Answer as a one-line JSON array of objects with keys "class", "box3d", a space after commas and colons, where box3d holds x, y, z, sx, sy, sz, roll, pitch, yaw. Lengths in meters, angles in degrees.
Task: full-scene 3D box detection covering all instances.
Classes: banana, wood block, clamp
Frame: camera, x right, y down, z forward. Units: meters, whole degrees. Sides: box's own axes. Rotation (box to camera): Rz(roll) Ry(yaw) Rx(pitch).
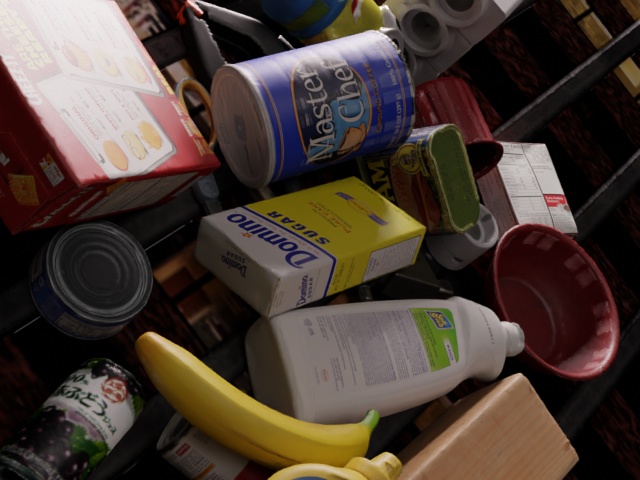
[{"class": "banana", "box3d": [-0.040, 0.122, 0.729, 0.197, 0.037, 0.069, 25, 29, -26]}, {"class": "wood block", "box3d": [0.104, 0.201, 0.846, 0.205, 0.090, 0.091, -31, 86, -43]}, {"class": "clamp", "box3d": [-0.050, -0.129, 0.955, 0.210, 0.036, 0.164, 37, 56, -10]}]

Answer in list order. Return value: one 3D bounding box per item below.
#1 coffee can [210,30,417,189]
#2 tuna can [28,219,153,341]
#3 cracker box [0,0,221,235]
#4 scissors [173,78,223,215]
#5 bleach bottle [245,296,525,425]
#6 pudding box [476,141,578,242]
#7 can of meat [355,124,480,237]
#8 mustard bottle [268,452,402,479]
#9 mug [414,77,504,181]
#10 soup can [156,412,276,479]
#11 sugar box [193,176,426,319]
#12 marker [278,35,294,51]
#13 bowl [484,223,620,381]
[{"class": "coffee can", "box3d": [-0.006, -0.110, 0.886, 0.140, 0.103, 0.103, -18, 76, -25]}, {"class": "tuna can", "box3d": [-0.167, 0.028, 0.781, 0.086, 0.034, 0.086, 18, 56, -28]}, {"class": "cracker box", "box3d": [-0.180, -0.097, 0.763, 0.164, 0.072, 0.213, 57, 20, 4]}, {"class": "scissors", "box3d": [-0.112, -0.049, 0.879, 0.096, 0.016, 0.202, 7, 61, -32]}, {"class": "bleach bottle", "box3d": [0.067, 0.099, 0.875, 0.250, 0.068, 0.102, -2, 66, -31]}, {"class": "pudding box", "box3d": [0.209, -0.046, 1.102, 0.089, 0.039, 0.113, -1, 64, -36]}, {"class": "can of meat", "box3d": [0.090, -0.051, 0.961, 0.057, 0.084, 0.102, -32, 110, -44]}, {"class": "mustard bottle", "box3d": [-0.014, 0.199, 0.673, 0.096, 0.058, 0.191, 48, 55, 8]}, {"class": "mug", "box3d": [0.115, -0.106, 1.023, 0.117, 0.093, 0.081, 30, 37, -61]}, {"class": "soup can", "box3d": [-0.058, 0.155, 0.766, 0.102, 0.069, 0.068, 40, 48, -10]}, {"class": "sugar box", "box3d": [-0.005, 0.001, 0.866, 0.093, 0.048, 0.175, 37, 34, 31]}, {"class": "marker", "box3d": [-0.002, -0.152, 1.017, 0.121, 0.020, 0.020, 40, 48, -12]}, {"class": "bowl", "box3d": [0.211, 0.067, 1.026, 0.161, 0.055, 0.162, 18, 56, -28]}]
